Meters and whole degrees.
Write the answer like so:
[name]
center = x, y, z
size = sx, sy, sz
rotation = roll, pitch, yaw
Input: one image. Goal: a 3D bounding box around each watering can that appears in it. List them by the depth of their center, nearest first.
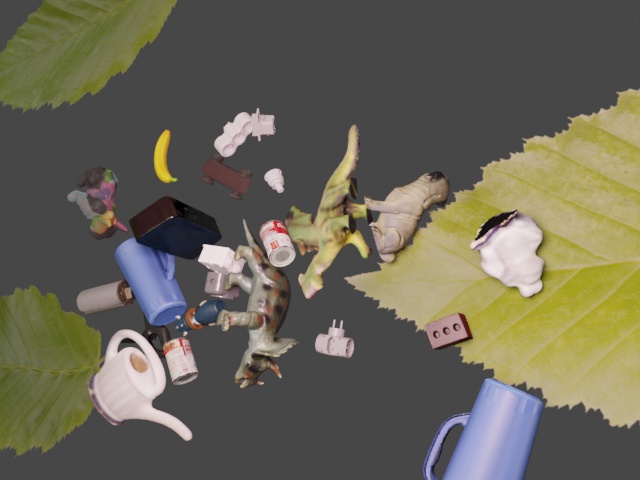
[watering can]
center = -0.483, 0.411, 1.356
size = 0.222, 0.104, 0.351
rotation = -39, 72, 17

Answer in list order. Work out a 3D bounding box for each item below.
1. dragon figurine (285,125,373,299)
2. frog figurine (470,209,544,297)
[dragon figurine]
center = 0.004, -0.063, 1.251
size = 0.241, 0.121, 0.416
rotation = -11, 68, 34
[frog figurine]
center = 0.390, 0.026, 1.027
size = 0.137, 0.123, 0.159
rotation = -42, 95, 2
